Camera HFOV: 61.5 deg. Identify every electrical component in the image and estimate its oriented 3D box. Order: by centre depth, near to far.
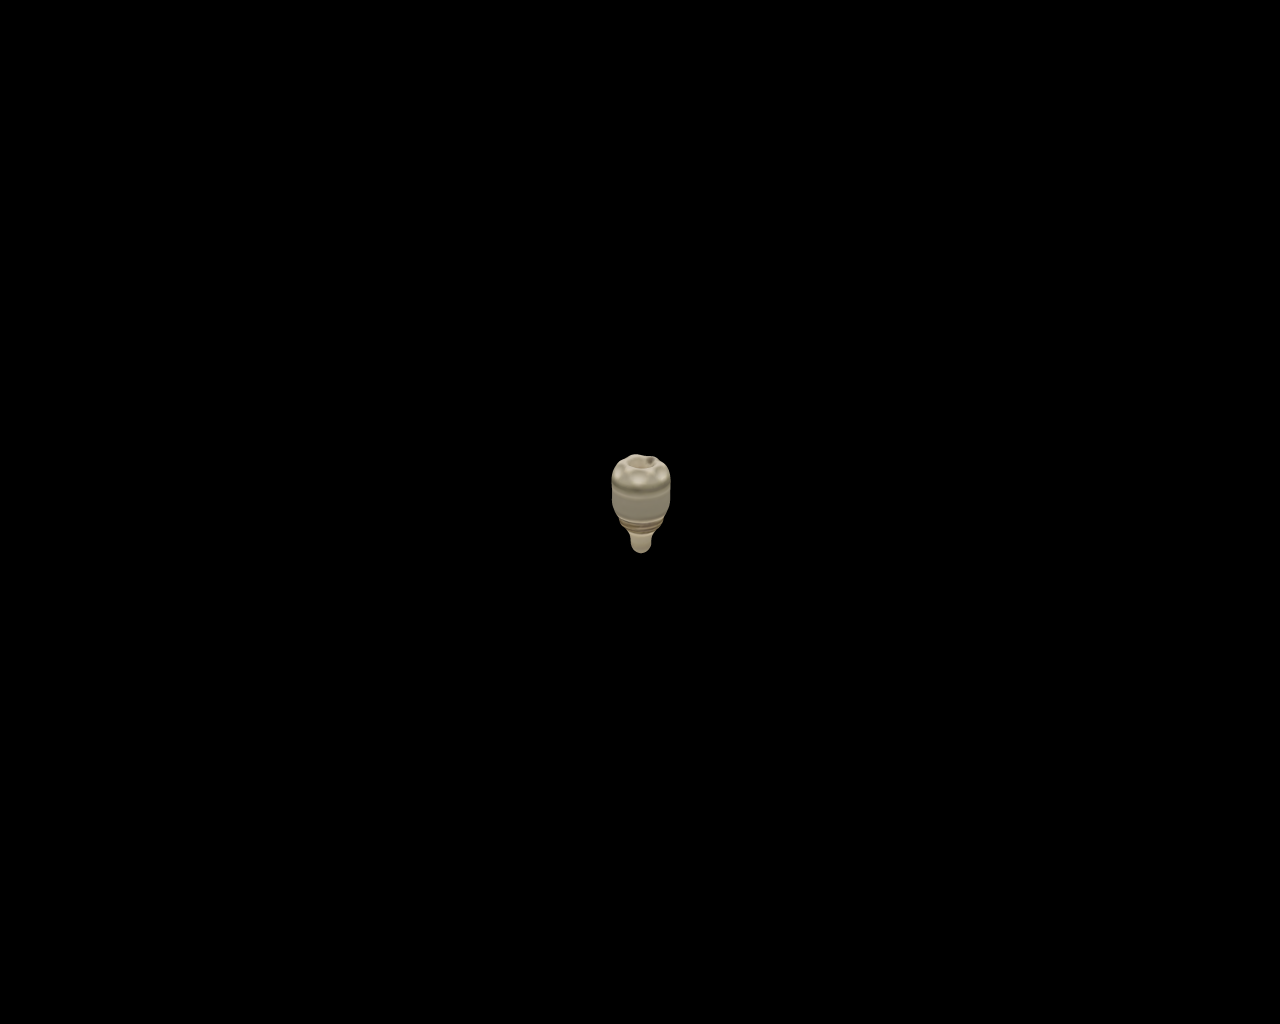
[{"bbox_3d":[0.001,-0.003,0.650,0.035,0.061,0.035,0,26,0],"label":"electrical component"}]
